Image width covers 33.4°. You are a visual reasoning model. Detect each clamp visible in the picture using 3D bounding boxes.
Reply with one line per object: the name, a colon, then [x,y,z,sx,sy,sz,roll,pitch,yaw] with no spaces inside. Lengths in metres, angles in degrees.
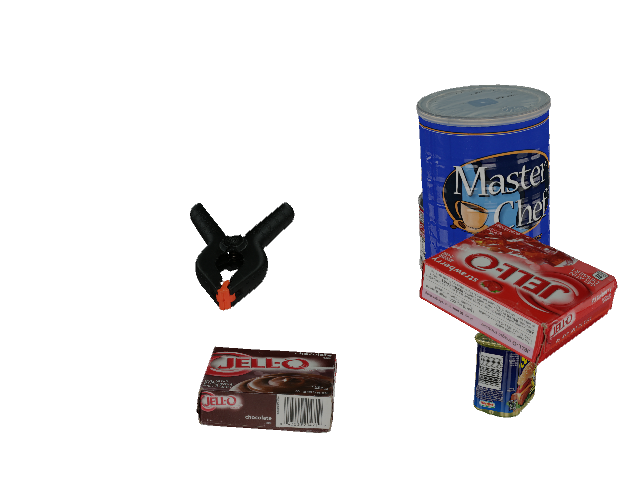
clamp: [-0.085,0.009,1.186,0.120,0.039,0.171,-10,41,2]

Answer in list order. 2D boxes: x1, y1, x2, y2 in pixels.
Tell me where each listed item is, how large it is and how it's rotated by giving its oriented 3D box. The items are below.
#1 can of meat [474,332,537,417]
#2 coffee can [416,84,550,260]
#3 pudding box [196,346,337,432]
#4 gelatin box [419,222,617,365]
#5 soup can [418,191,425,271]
can of meat: [0.209,0.142,1.194,0.058,0.084,0.101,8,14,26]
coffee can: [0.131,-0.044,0.849,0.103,0.140,0.103,-4,21,2]
pudding box: [-0.043,0.126,0.915,0.113,0.039,0.090,5,18,1]
gelatin box: [0.115,0.028,0.623,0.073,0.030,0.089,-25,40,-38]
soup can: [0.155,-0.009,1.320,0.068,0.102,0.068,-3,36,2]
